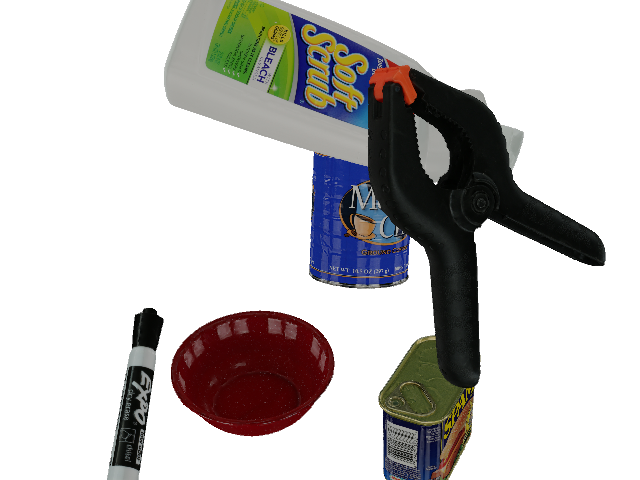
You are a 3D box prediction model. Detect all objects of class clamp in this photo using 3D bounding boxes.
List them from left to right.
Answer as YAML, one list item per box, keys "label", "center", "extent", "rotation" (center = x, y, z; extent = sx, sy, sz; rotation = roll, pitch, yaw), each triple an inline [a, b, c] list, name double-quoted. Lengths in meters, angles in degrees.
- label: "clamp"
  center: [0.071, -0.009, 0.558]
  extent: [0.171, 0.120, 0.039]
  rotation: [47, -22, -18]

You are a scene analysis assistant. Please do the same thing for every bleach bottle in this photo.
- label: "bleach bottle"
  center: [0.022, -0.108, 0.761]
  extent: [0.251, 0.102, 0.068]
  rotation: [18, -19, 4]

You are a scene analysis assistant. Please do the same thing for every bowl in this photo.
- label: "bowl"
  center: [-0.065, 0.142, 1.061]
  extent: [0.162, 0.055, 0.162]
  rotation: [-2, 37, 2]

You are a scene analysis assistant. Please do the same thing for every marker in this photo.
- label: "marker"
  center: [-0.115, 0.098, 0.663]
  extent: [0.020, 0.121, 0.020]
  rotation: [4, -28, 2]

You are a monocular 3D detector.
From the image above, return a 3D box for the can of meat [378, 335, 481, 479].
- label: "can of meat"
  center: [0.087, 0.141, 0.853]
  extent: [0.057, 0.084, 0.102]
  rotation: [14, 36, 23]

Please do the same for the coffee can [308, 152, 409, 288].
- label: "coffee can"
  center: [0.041, -0.033, 1.072]
  extent: [0.103, 0.140, 0.103]
  rotation: [2, 13, -1]
